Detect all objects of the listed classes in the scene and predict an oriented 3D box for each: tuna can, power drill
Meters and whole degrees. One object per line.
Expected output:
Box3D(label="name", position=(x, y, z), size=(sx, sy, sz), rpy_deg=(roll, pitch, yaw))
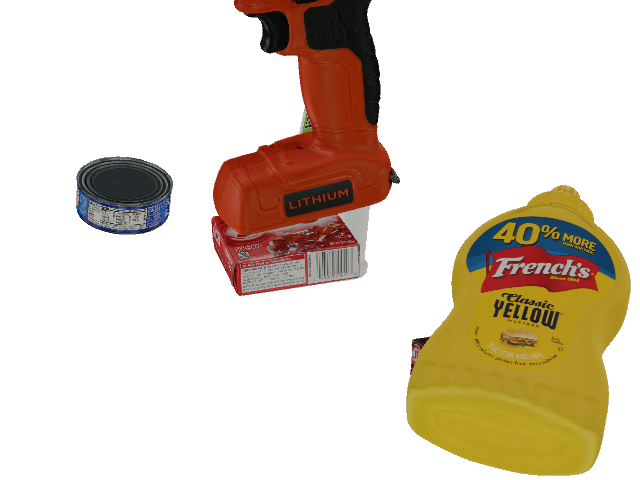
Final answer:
Box3D(label="tuna can", position=(-0.178, -0.041, 0.966), size=(0.086, 0.034, 0.086), rpy_deg=(8, 32, -5))
Box3D(label="power drill", position=(-0.024, -0.097, 0.575), size=(0.184, 0.188, 0.057), rpy_deg=(-13, 38, -18))

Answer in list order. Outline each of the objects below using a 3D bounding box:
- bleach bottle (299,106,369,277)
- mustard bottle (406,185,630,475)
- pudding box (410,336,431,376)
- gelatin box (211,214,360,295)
Box3D(label="bleach bottle", position=(0.018, -0.090, 1.138), size=(0.067, 0.251, 0.103), rpy_deg=(-8, 25, -41))
Box3D(label="mustard bottle", position=(0.116, 0.034, 0.579), size=(0.096, 0.058, 0.191), rpy_deg=(10, 43, 17))
Box3D(label="pudding box", position=(0.142, 0.102, 0.858), size=(0.113, 0.039, 0.090), rpy_deg=(-3, 17, -30))
Box3D(label="gelatin box", position=(-0.025, 0.003, 0.739), size=(0.089, 0.030, 0.073), rpy_deg=(-8, 28, -14))
